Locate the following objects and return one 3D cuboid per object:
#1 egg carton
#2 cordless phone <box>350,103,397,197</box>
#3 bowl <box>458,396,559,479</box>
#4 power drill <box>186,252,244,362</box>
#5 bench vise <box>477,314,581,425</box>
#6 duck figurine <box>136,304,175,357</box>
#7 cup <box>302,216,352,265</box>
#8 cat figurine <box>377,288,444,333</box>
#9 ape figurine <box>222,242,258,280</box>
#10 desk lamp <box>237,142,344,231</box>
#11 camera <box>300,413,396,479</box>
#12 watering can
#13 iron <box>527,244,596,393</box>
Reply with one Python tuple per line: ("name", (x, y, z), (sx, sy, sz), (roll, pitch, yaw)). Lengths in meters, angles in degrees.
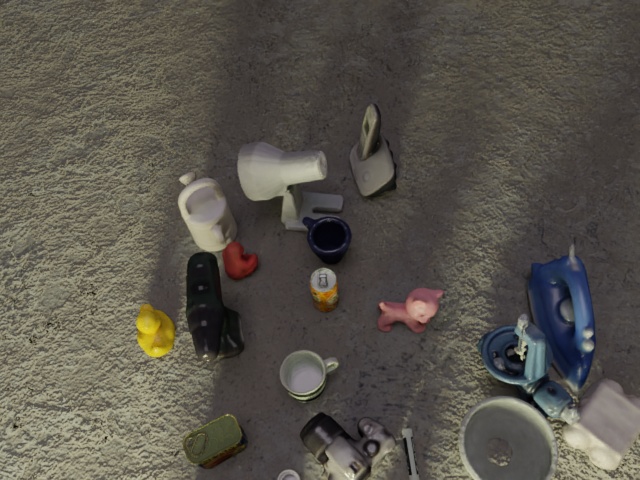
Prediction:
("egg carton", (0.504, 0.322, 1.013), (0.107, 0.069, 0.150), (37, 69, 22))
("cordless phone", (0.119, -0.197, 1.265), (0.094, 0.185, 0.147), (-15, 61, -4))
("bowl", (0.321, 0.363, 0.999), (0.167, 0.075, 0.167), (-2, 61, 3))
("power drill", (-0.200, 0.148, 1.078), (0.075, 0.208, 0.229), (-13, 60, -3))
("bench vise", (0.379, 0.213, 0.996), (0.207, 0.220, 0.122), (32, 67, 20))
("duck figurine", (-0.335, 0.176, 1.142), (0.077, 0.086, 0.104), (-18, 61, -6))
("cup", (0.011, 0.004, 1.210), (0.117, 0.095, 0.092), (35, 68, 21))
("cat figurine", (0.175, 0.131, 1.115), (0.127, 0.118, 0.067), (-1, 60, 4))
("ape figurine", (-0.175, 0.036, 1.207), (0.077, 0.092, 0.076), (31, 67, 19))
("desk lamp", (-0.057, -0.117, 1.215), (0.203, 0.214, 0.118), (4, 61, 7))
("camera", (0.042, 0.358, 1.006), (0.143, 0.101, 0.136), (-41, 66, -18))
("watering can", (-0.248, -0.069, 1.212), (0.172, 0.194, 0.101), (34, 68, 21))
("iron", (0.477, 0.140, 1.076), (0.118, 0.141, 0.258), (-3, 60, 3))
